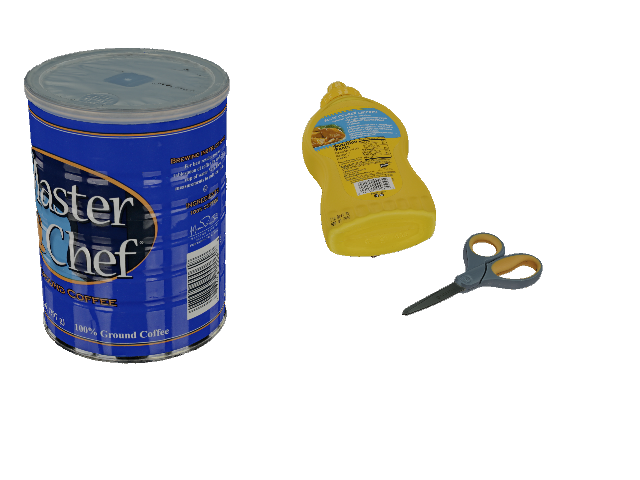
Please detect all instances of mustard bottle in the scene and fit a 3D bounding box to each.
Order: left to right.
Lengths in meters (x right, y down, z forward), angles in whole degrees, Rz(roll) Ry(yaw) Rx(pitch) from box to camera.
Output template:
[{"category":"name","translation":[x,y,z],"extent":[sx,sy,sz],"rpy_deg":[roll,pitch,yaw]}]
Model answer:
[{"category":"mustard bottle","translation":[0.034,-0.075,0.957],"extent":[0.096,0.191,0.058],"rpy_deg":[-11,-39,-5]}]

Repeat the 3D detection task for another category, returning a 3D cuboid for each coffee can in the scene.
[{"category":"coffee can","translation":[-0.100,-0.021,0.570],"extent":[0.103,0.140,0.103],"rpy_deg":[2,26,-1]}]

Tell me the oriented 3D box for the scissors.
[{"category":"scissors","translation":[0.147,0.032,1.131],"extent":[0.201,0.016,0.096],"rpy_deg":[-9,41,-29]}]
